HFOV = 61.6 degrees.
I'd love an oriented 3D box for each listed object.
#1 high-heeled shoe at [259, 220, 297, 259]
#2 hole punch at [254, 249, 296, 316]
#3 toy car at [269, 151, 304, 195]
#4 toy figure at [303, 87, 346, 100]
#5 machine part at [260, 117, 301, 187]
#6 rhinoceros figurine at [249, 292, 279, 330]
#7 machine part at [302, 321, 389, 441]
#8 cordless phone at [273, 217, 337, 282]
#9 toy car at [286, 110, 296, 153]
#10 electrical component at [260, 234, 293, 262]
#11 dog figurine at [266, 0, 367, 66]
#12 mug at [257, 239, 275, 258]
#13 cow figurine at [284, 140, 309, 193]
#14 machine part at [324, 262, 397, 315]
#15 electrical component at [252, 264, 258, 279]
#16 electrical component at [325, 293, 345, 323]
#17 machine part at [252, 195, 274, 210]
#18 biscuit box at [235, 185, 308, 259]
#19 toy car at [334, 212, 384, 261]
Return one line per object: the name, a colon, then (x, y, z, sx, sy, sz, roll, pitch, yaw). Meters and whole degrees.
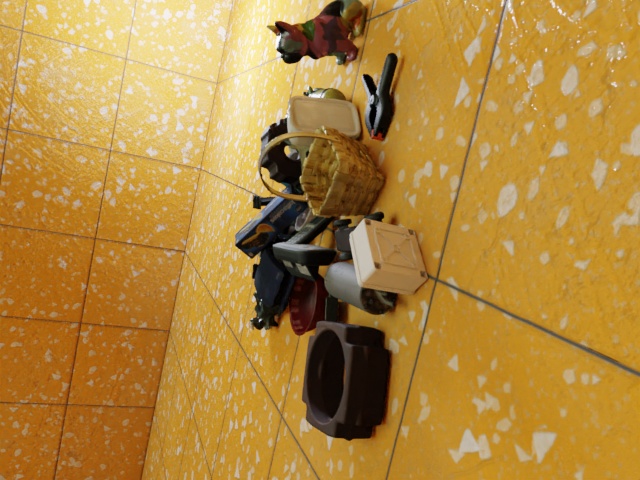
high-heeled shoe: (-0.096, 0.019, 1.493, 0.145, 0.086, 0.248, 36, 134, 36)
hole punch: (-0.108, 0.095, 1.304, 0.116, 0.092, 0.142, -99, 29, -64)
toy car: (-0.072, -0.189, 1.466, 0.103, 0.109, 0.162, -53, 14, 5)
toy figure: (0.006, -0.343, 1.351, 0.180, 0.082, 0.089, -125, 47, -62)
machine part: (-0.070, -0.224, 1.373, 0.056, 0.179, 0.179, -25, 58, 60)
rhinoceros figurine: (-0.141, 0.193, 1.504, 0.190, 0.073, 0.112, -46, 51, 51)
machine part: (0.045, 0.257, 1.010, 0.201, 0.087, 0.201, 168, 111, -67)
cordless phone: (-0.002, -0.004, 1.201, 0.184, 0.088, 0.147, -46, 27, -21)
toy car: (-0.067, -0.327, 1.546, 0.073, 0.056, 0.202, 123, 147, -44)
electrical component: (-0.095, 0.051, 1.384, 0.058, 0.115, 0.134, 56, 132, 54)
dog figurine: (-0.013, -0.505, 1.284, 0.109, 0.219, 0.191, 34, 113, 62)
mug: (-0.152, 0.001, 1.429, 0.110, 0.081, 0.107, 1, 113, 42)
cow figurine: (-0.016, -0.193, 1.281, 0.085, 0.127, 0.195, -39, 49, 54)
machine part: (0.073, 0.088, 1.020, 0.243, 0.079, 0.079, -164, 84, -68)
electrical component: (-0.152, 0.109, 1.545, 0.119, 0.075, 0.048, 77, -167, -67)
electrical component: (0.034, 0.153, 1.136, 0.078, 0.045, 0.102, 80, -168, -67)
machine part: (-0.113, -0.106, 1.463, 0.084, 0.139, 0.039, -141, 49, -64)
biscuit box: (-0.121, -0.045, 1.323, 0.202, 0.062, 0.059, -42, 25, 14)
toy car: (0.083, -0.004, 1.066, 0.202, 0.053, 0.089, 171, 87, -68)
